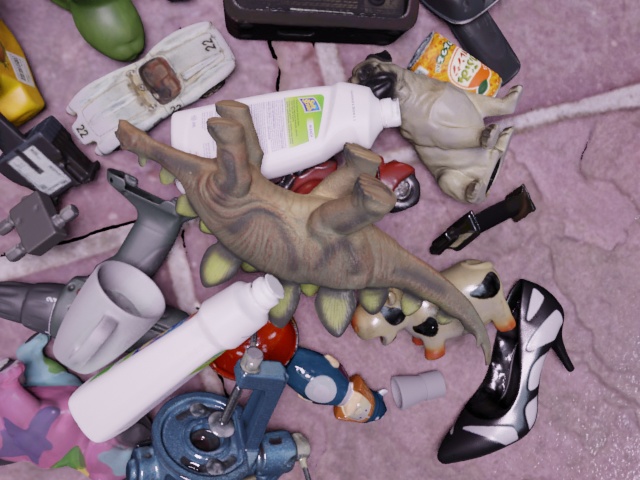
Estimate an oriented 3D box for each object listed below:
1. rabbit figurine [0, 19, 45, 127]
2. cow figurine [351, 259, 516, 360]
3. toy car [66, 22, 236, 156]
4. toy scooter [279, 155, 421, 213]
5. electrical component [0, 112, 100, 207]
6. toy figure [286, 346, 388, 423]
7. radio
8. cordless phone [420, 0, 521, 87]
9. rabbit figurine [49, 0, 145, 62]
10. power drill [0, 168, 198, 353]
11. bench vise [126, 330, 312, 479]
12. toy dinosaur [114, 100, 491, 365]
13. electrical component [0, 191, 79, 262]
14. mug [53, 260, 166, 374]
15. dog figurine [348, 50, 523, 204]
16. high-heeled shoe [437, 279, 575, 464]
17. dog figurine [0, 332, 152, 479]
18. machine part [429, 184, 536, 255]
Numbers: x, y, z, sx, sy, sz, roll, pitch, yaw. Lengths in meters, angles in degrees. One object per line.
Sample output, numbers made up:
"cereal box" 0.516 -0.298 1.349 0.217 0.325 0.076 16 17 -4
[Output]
"rabbit figurine" -0.411 -0.177 0.557 0.173 0.122 0.162 -25 95 11
"cow figurine" 0.132 0.077 0.670 0.195 0.085 0.127 -19 104 -3
"toy car" -0.191 -0.172 0.614 0.202 0.056 0.073 -33 99 -4
"toy scooter" 0.022 -0.074 0.645 0.184 0.075 0.135 -24 98 -8
"electrical component" -0.310 -0.096 0.580 0.075 0.048 0.119 -33 123 15
"toy figure" 0.022 0.192 0.682 0.154 0.058 0.064 33 129 -11
"radio" -0.002 -0.301 0.618 0.230 0.073 0.131 0 96 -7
"cordless phone" 0.219 -0.294 0.658 0.146 0.089 0.184 -42 111 -3
"rabbit figurine" -0.246 -0.267 0.556 0.159 0.170 0.121 33 60 21
"power drill" -0.246 0.026 0.616 0.232 0.086 0.207 23 88 -10
"bench vise" -0.087 0.212 0.597 0.223 0.129 0.240 12 119 -21
"toy dinosaur" -0.001 -0.002 0.559 0.471 0.105 0.198 25 122 -2
"electrical component" -0.302 -0.020 0.574 0.094 0.021 0.063 -34 73 8
"mug" -0.223 0.092 0.547 0.080 0.110 0.107 36 109 -21
"dog figurine" 0.128 -0.131 0.658 0.191 0.121 0.172 23 137 24
"high-heeled shoe" 0.224 0.168 0.695 0.249 0.086 0.145 -36 96 -8
"dog figurine" -0.305 0.230 0.615 0.191 0.108 0.219 -36 103 -1
"machine part" 0.205 -0.023 0.680 0.139 0.084 0.039 -25 71 -13
